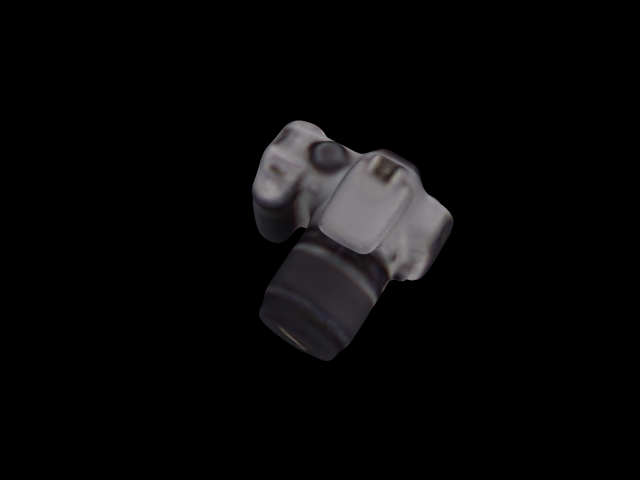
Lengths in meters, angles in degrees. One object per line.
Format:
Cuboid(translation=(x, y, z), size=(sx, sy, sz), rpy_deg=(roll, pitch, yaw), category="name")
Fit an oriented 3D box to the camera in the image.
Cuboid(translation=(0.004, 0.001, 0.400), size=(0.143, 0.101, 0.137), rpy_deg=(30, 70, 12), category="camera")
